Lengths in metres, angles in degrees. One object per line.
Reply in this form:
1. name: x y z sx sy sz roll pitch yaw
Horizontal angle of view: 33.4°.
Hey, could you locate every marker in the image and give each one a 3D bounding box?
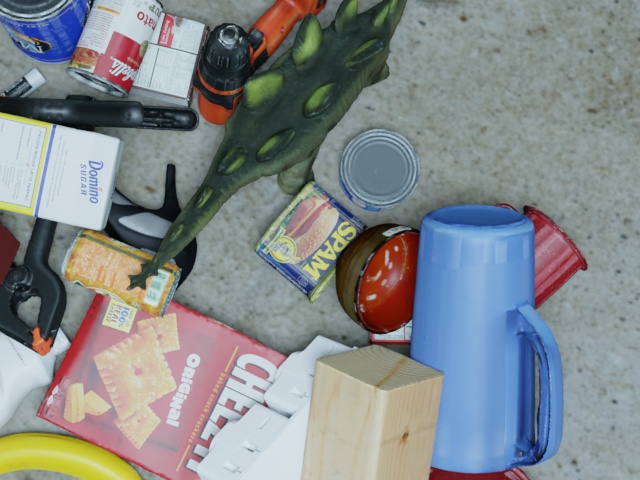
1. marker: -0.346 -0.140 1.137 0.121 0.020 0.020 -39 86 -8

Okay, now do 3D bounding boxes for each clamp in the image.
1. clamp: -0.297 0.035 1.087 0.120 0.039 0.171 -34 65 -5
2. clamp: -0.242 -0.129 1.085 0.210 0.164 0.036 4 94 6

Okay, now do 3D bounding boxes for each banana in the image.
1. banana: -0.271 0.231 1.086 0.197 0.037 0.069 2 100 -2

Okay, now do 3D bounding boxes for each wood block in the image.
1. wood block: 0.044 0.216 1.010 0.090 0.090 0.206 -7 110 -46

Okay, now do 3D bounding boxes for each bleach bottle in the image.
1. bleach bottle: -0.359 0.172 1.073 0.250 0.068 0.102 -34 83 -9

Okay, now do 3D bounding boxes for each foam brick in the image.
1. foam brick: -0.340 0.004 1.045 0.053 0.078 0.051 10 65 19

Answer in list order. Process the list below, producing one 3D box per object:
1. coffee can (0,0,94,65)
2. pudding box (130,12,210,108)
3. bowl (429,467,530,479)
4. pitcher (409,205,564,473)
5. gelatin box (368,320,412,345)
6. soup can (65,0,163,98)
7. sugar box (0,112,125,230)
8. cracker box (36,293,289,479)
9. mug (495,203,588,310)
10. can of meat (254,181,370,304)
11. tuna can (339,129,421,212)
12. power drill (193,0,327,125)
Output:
1. coffee can: -0.284 -0.250 1.094 0.102 0.140 0.103 0 82 -4
2. pudding box: -0.182 -0.200 1.145 0.113 0.039 0.090 14 85 0
3. bowl: 0.149 0.295 1.090 0.162 0.055 0.162 0 82 -3
4. pitcher: 0.156 0.096 1.032 0.149 0.145 0.243 2 105 5
5. gelatin box: 0.089 0.067 1.130 0.073 0.030 0.089 1 82 -5
6. soup can: -0.209 -0.205 1.090 0.068 0.068 0.102 21 85 -1
7. sugar box: -0.285 -0.072 1.031 0.176 0.048 0.093 13 93 -5
8. cracker box: -0.154 0.150 1.083 0.213 0.072 0.164 26 82 0
9. mug: 0.209 0.015 1.113 0.081 0.093 0.117 -43 96 -3
10. can of meat: -0.007 0.001 1.121 0.084 0.057 0.102 40 82 5
11. tuna can: 0.063 -0.074 1.145 0.086 0.034 0.086 0 83 -4
12. power drill: -0.059 -0.218 1.092 0.057 0.184 0.187 38 72 1
